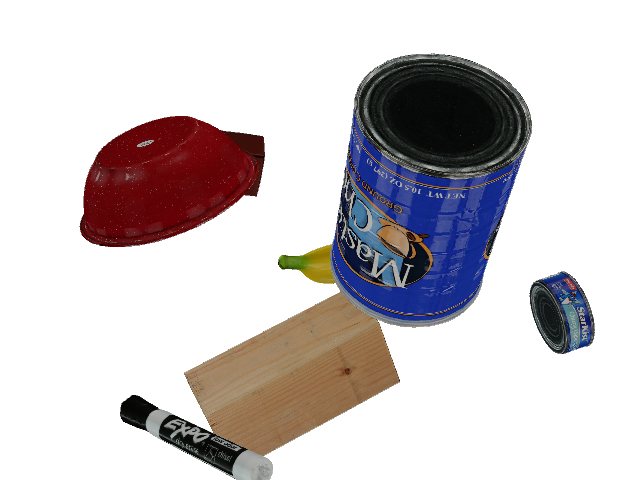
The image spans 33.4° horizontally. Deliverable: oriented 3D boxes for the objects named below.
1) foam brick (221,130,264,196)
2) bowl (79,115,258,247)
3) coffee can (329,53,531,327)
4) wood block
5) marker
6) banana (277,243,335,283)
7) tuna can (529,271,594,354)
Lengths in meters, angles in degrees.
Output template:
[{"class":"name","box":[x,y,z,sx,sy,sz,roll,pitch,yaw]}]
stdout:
[{"class":"foam brick","box":[-0.102,-0.086,1.169,0.078,0.051,0.053,7,29,-6]},{"class":"bowl","box":[-0.136,-0.060,0.897,0.162,0.055,0.162,-15,28,8]},{"class":"coffee can","box":[0.063,-0.028,0.657,0.102,0.103,0.140,0,-40,-7]},{"class":"wood block","box":[-0.031,0.150,1.165,0.206,0.091,0.090,-27,30,-10]},{"class":"marker","box":[-0.079,0.120,0.645,0.121,0.020,0.020,17,10,38]},{"class":"banana","box":[0.064,-0.006,0.919,0.198,0.037,0.069,-27,-17,9]},{"class":"tuna can","box":[0.261,0.079,1.159,0.033,0.086,0.086,-17,3,-11]}]
